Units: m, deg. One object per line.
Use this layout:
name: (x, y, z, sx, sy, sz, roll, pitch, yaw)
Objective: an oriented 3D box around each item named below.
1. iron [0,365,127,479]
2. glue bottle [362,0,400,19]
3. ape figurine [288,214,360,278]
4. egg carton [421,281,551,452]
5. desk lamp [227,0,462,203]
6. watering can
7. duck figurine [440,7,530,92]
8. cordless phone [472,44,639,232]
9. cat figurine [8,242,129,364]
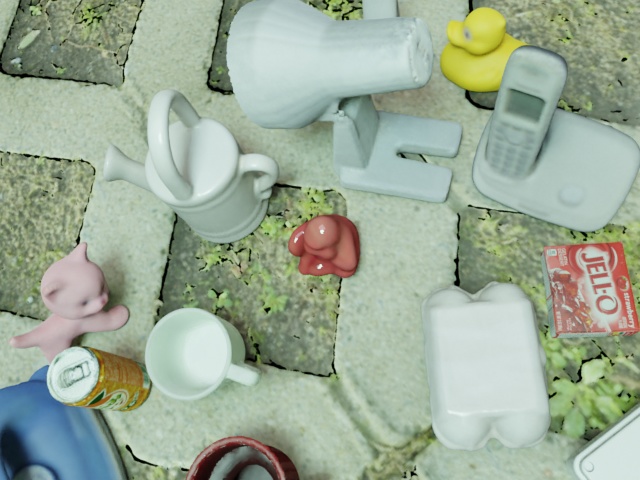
iron: (-0.259, 0.238, 0.522, 0.118, 0.142, 0.257, -38, 67, -4)
glue bottle: (0.066, -0.255, 0.624, 0.037, 0.173, 0.078, 0, 70, 12)
ape figurine: (0.005, 0.002, 0.584, 0.076, 0.092, 0.077, -45, 68, -7)
egg carton: (0.150, 0.113, 0.524, 0.107, 0.069, 0.150, -7, 68, 9)
desk lamp: (0.035, -0.140, 0.565, 0.202, 0.214, 0.118, 11, 72, 15)
watering can: (-0.133, -0.073, 0.585, 0.173, 0.194, 0.101, -21, 67, 3)
duck figurine: (0.185, -0.217, 0.632, 0.104, 0.086, 0.077, 13, 73, 16)
cordless phone: (0.220, -0.092, 0.524, 0.147, 0.185, 0.094, 22, 76, 19)
cat figurine: (-0.266, 0.069, 0.600, 0.067, 0.118, 0.128, 41, 82, 22)
